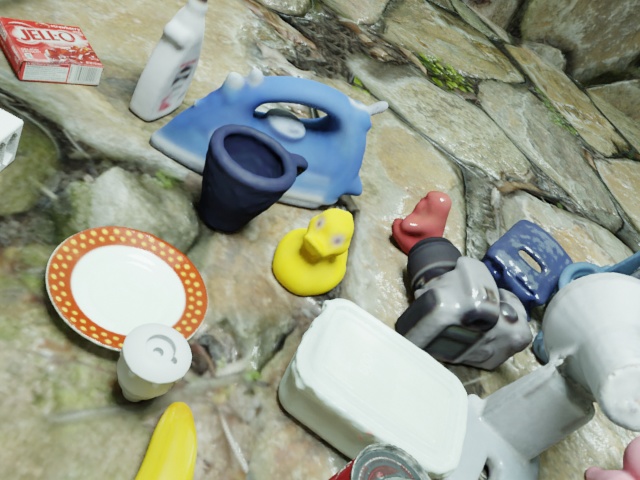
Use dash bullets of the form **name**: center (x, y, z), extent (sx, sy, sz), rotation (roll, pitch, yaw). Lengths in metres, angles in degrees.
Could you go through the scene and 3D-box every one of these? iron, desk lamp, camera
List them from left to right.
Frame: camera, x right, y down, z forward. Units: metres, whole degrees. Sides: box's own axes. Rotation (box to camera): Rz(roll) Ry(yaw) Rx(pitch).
- **iron**: center (-0.047, -0.133, 0.659), extent (0.259, 0.141, 0.118), rotation (9, 44, -34)
- **camera**: center (0.162, 0.061, 0.658), extent (0.143, 0.100, 0.136), rotation (18, 40, -25)
- **desk lamp**: center (0.229, 0.144, 0.526), extent (0.118, 0.213, 0.204), rotation (42, 36, 6)

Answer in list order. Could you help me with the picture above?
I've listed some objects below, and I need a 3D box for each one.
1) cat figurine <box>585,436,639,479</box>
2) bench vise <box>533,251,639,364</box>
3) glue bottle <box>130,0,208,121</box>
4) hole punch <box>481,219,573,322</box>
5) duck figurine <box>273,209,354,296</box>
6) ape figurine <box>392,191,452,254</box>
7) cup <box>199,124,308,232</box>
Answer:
- **cat figurine**: center (0.326, 0.244, 0.580), extent (0.128, 0.117, 0.067), rotation (-10, 57, -46)
- **bench vise**: center (0.378, 0.052, 0.751), extent (0.121, 0.219, 0.208), rotation (36, 35, -2)
- **glue bottle**: center (-0.154, -0.213, 0.629), extent (0.037, 0.173, 0.078), rotation (35, 35, -4)
- **hole punch**: center (0.284, 0.040, 0.795), extent (0.108, 0.091, 0.101), rotation (46, 36, 12)
- **duck figurine**: center (0.006, 0.002, 0.602), extent (0.077, 0.086, 0.105), rotation (44, 36, 9)
- **ape figurine**: center (0.136, -0.027, 0.741), extent (0.078, 0.092, 0.076), rotation (-7, 54, -44)
- **cup**: center (-0.074, -0.056, 0.590), extent (0.118, 0.095, 0.091), rotation (-6, 54, -44)
